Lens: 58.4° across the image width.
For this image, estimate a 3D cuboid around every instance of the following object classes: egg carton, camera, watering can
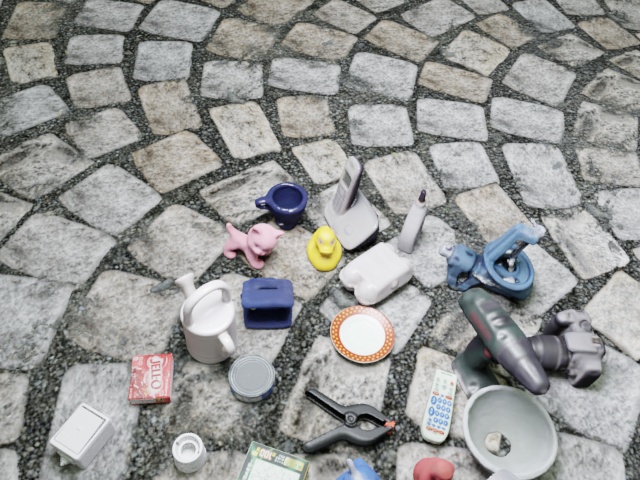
[{"bbox_3d":[0.121,0.073,1.217,0.150,0.069,0.107,-33,61,-27],"label":"egg carton"},{"bbox_3d":[0.474,0.205,1.128,0.137,0.101,0.143,4,52,-3],"label":"camera"},{"bbox_3d":[-0.211,0.136,1.055,0.172,0.194,0.101,27,54,16],"label":"watering can"}]

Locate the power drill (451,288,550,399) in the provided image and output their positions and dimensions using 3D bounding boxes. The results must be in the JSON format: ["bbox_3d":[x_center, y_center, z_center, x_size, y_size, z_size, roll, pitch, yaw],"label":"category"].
[{"bbox_3d":[0.314,0.211,1.039,0.076,0.208,0.229,-14,54,-15],"label":"power drill"}]

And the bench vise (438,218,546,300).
[{"bbox_3d":[0.356,0.040,1.170,0.207,0.220,0.121,0,52,-5],"label":"bench vise"}]

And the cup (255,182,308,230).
[{"bbox_3d":[-0.088,-0.067,1.290,0.118,0.095,0.091,-7,53,-11],"label":"cup"}]

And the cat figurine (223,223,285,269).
[{"bbox_3d":[-0.143,-0.003,1.219,0.127,0.118,0.067,19,52,9],"label":"cat figurine"}]

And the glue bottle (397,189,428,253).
[{"bbox_3d":[0.211,-0.050,1.256,0.037,0.173,0.078,24,54,14],"label":"glue bottle"}]

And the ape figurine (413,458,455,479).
[{"bbox_3d":[0.196,0.395,0.957,0.078,0.092,0.076,-22,57,-21],"label":"ape figurine"}]

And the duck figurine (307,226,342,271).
[{"bbox_3d":[0.011,0.004,1.250,0.077,0.086,0.104,2,52,-4],"label":"duck figurine"}]

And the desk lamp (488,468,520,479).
[{"bbox_3d":[0.292,0.461,0.837,0.118,0.213,0.202,-32,61,-26],"label":"desk lamp"}]

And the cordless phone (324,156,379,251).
[{"bbox_3d":[0.077,-0.081,1.260,0.094,0.185,0.147,-20,56,-20],"label":"cordless phone"}]

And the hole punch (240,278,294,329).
[{"bbox_3d":[-0.107,0.115,1.147,0.108,0.091,0.101,-1,52,-6],"label":"hole punch"}]

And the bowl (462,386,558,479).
[{"bbox_3d":[0.326,0.350,1.016,0.167,0.075,0.167,3,52,-3],"label":"bowl"}]

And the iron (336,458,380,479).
[{"bbox_3d":[0.100,0.454,0.869,0.119,0.141,0.257,-26,59,-23],"label":"iron"}]
